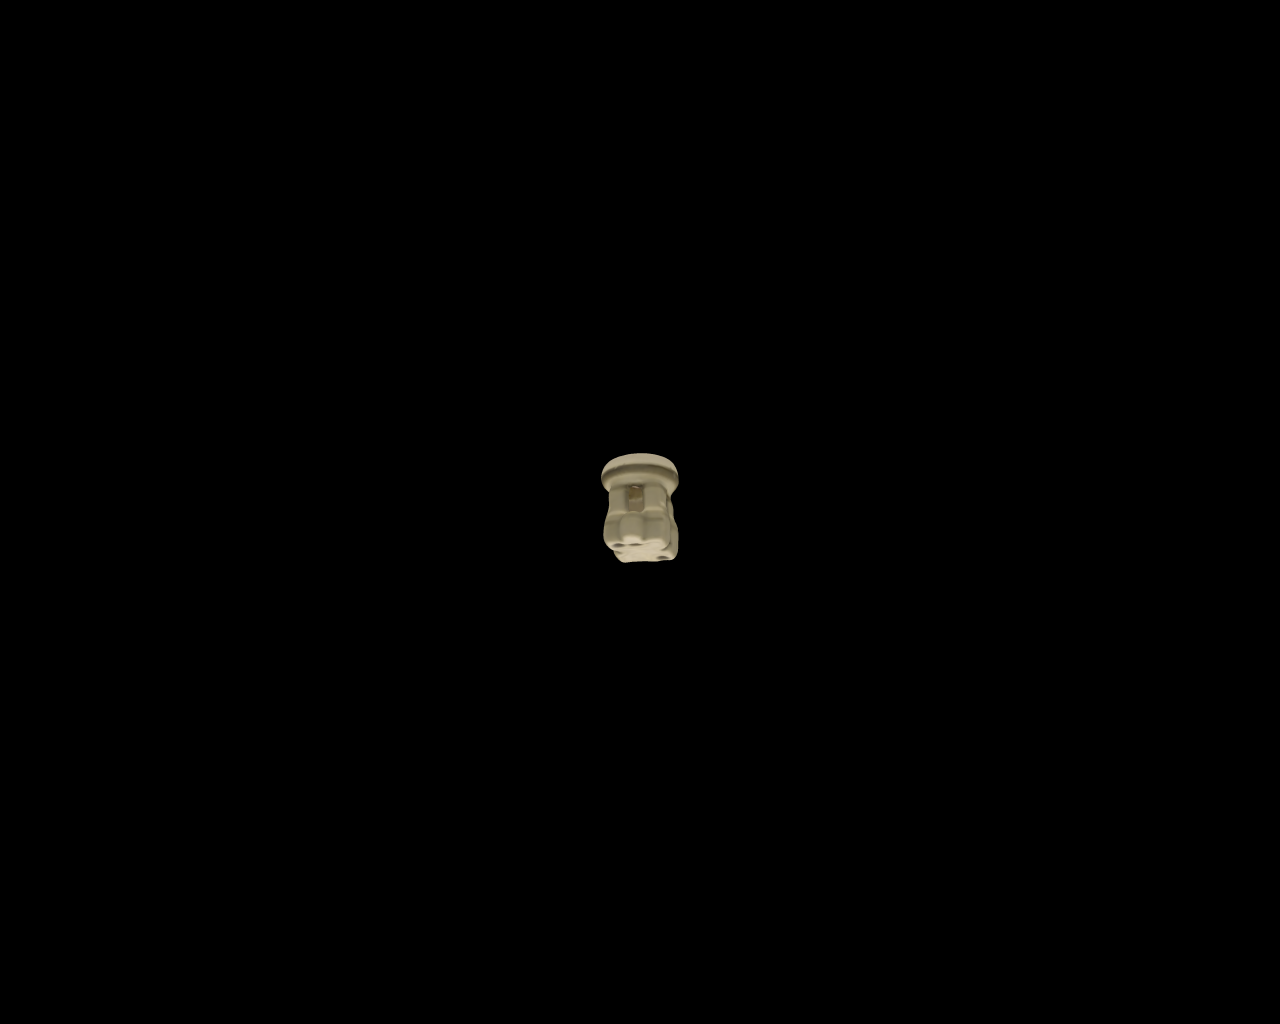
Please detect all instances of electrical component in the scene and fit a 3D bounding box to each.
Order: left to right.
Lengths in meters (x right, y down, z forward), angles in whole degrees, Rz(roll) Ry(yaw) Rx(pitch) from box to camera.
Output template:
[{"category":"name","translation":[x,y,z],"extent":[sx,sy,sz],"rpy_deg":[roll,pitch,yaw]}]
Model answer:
[{"category":"electrical component","translation":[0.001,-0.003,0.650],"extent":[0.048,0.055,0.066],"rpy_deg":[-4,-20,11]}]
